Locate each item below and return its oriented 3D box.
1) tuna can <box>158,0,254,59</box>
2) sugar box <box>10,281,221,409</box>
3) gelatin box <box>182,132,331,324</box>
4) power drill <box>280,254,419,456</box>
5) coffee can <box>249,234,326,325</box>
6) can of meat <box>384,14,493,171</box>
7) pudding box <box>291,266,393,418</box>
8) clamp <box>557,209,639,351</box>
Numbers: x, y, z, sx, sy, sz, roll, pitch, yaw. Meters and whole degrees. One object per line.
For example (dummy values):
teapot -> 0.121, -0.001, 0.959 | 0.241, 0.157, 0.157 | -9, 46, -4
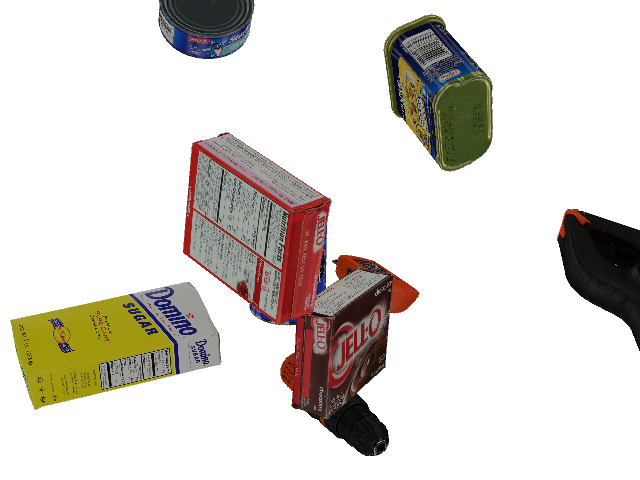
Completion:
tuna can -> -0.105, -0.207, 0.973 | 0.086, 0.086, 0.034 | 0, -32, -11
sugar box -> -0.190, 0.094, 0.991 | 0.176, 0.048, 0.093 | -15, 36, -18
gelatin box -> -0.036, -0.007, 0.586 | 0.030, 0.073, 0.089 | -21, 42, -39
power drill -> 0.040, 0.124, 1.192 | 0.057, 0.188, 0.185 | 13, 16, -42
coffee can -> -0.042, 0.024, 1.386 | 0.103, 0.140, 0.103 | 1, 26, 0
can of meat -> 0.099, -0.120, 0.881 | 0.057, 0.084, 0.102 | -24, -39, -9
pudding box -> 0.019, 0.081, 0.878 | 0.039, 0.090, 0.113 | 14, 23, 23
clamp -> 0.232, 0.036, 0.722 | 0.120, 0.039, 0.171 | -6, 43, -27
